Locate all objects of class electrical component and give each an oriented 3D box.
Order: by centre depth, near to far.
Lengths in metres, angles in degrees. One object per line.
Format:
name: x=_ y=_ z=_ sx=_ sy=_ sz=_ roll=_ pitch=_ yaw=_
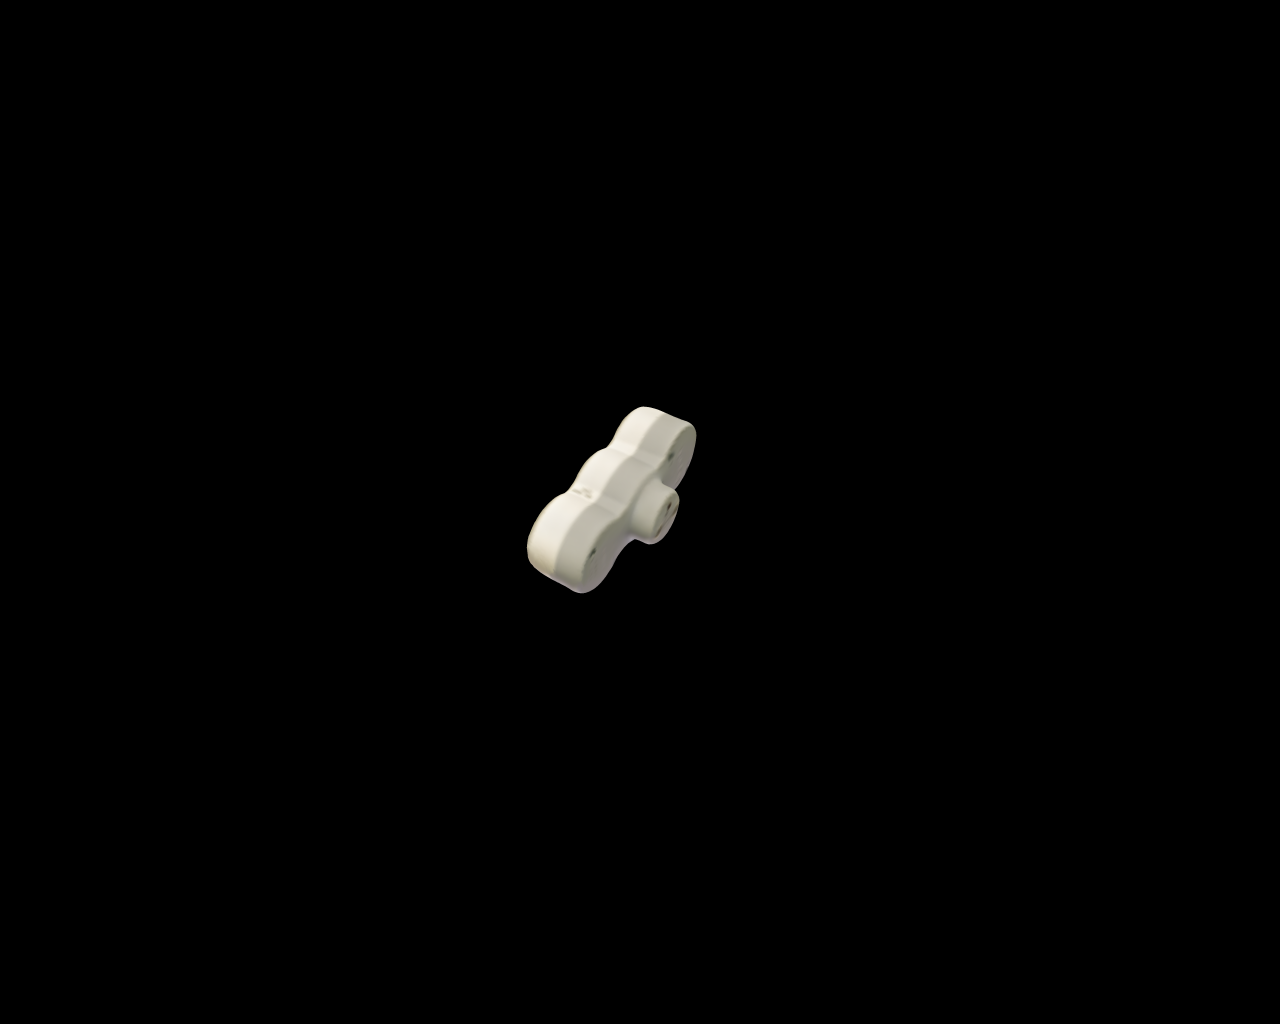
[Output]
electrical component: x=0.001 y=-0.003 z=0.650 sx=0.074 sy=0.138 sz=0.052 roll=25 pitch=-36 yaw=20
